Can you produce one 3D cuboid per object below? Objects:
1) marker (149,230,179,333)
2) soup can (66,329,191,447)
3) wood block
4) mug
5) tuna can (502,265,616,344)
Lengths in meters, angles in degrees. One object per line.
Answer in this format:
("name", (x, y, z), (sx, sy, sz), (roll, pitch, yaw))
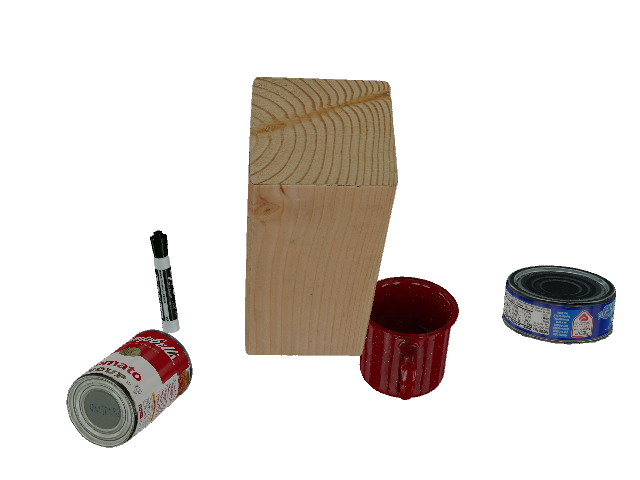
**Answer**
("marker", (-0.174, 0.046, 1.189), (0.020, 0.121, 0.020), (-4, 23, 1))
("soup can", (-0.163, 0.126, 0.918), (0.069, 0.068, 0.102), (0, 16, 21))
("wood block", (-0.006, -0.009, 0.740), (0.091, 0.090, 0.206), (1, -36, -4))
("mug", (0.080, 0.100, 0.994), (0.093, 0.081, 0.117), (1, 33, -2))
("tuna can", (0.187, 0.049, 0.835), (0.086, 0.034, 0.086), (1, 19, -1))
